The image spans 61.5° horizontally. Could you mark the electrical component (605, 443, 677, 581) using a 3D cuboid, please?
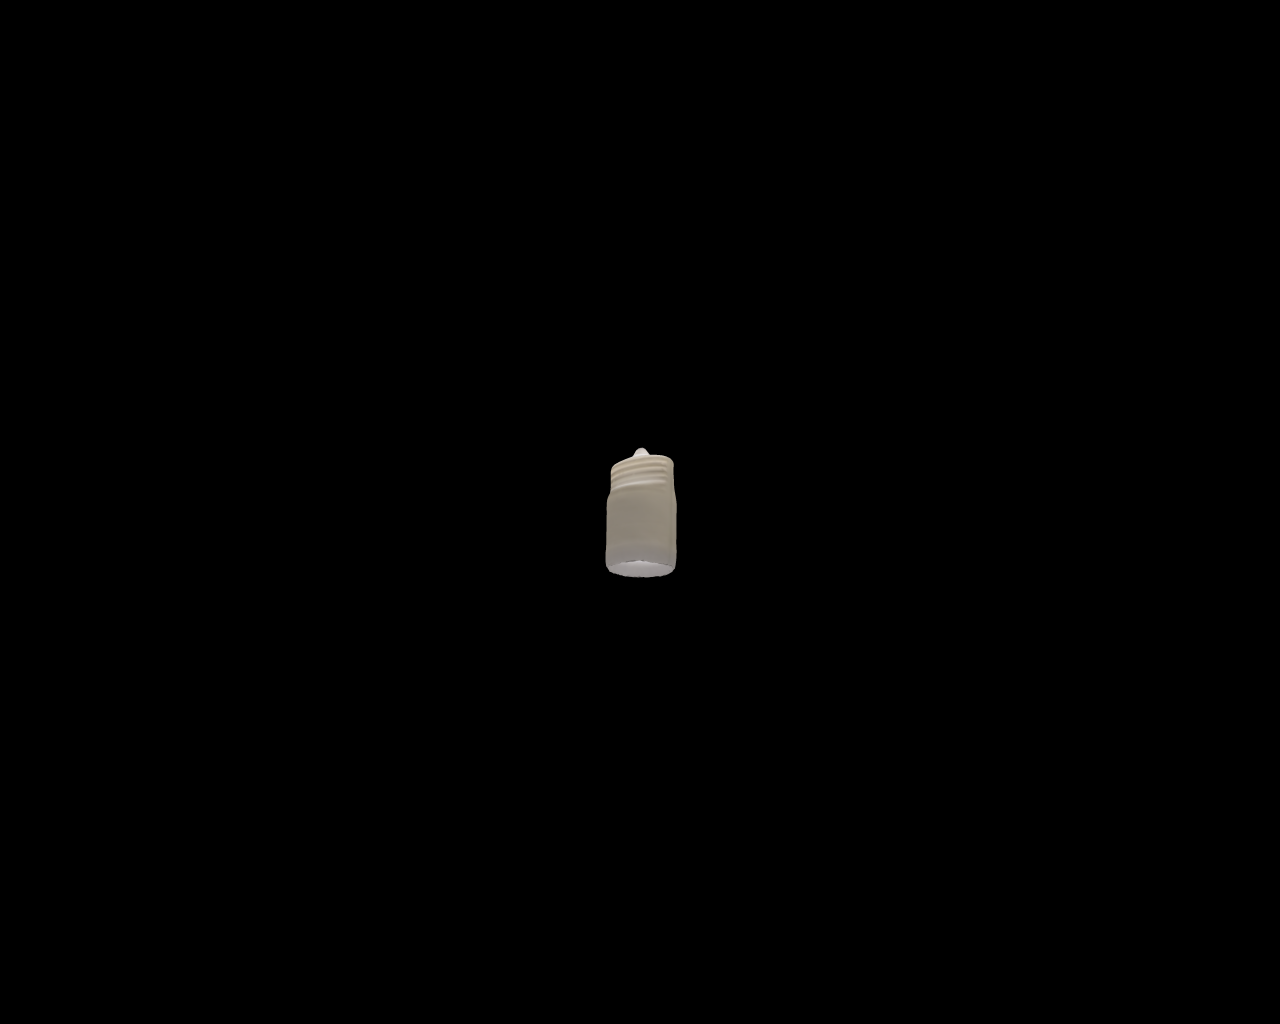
[{"bbox_3d":[0.001,-0.003,0.650,0.043,0.081,0.043,0,-18,0],"label":"electrical component"}]
